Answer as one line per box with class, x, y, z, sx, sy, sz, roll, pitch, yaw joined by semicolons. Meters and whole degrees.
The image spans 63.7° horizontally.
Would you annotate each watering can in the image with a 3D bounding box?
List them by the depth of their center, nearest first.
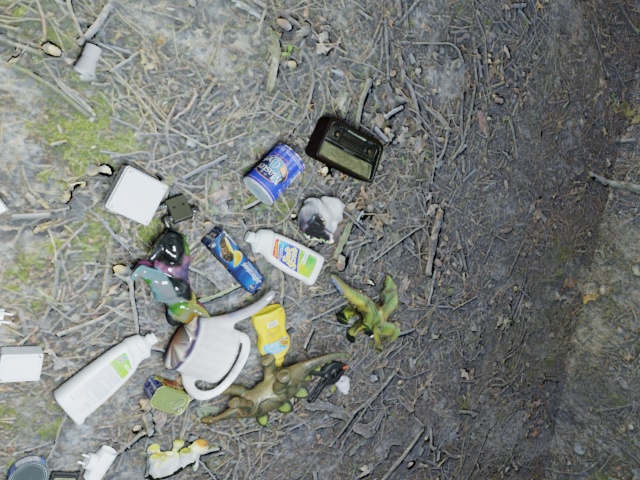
watering can;-0.273;0.258;1.378;0.222;0.104;0.349;31;83;-34

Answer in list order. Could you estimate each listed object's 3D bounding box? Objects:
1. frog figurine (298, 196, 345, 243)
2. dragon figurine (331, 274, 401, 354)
frog figurine;0.005;-0.077;1.527;0.136;0.121;0.163;45;38;-25
dragon figurine;0.175;0.210;1.706;0.247;0.122;0.403;-46;125;-38
